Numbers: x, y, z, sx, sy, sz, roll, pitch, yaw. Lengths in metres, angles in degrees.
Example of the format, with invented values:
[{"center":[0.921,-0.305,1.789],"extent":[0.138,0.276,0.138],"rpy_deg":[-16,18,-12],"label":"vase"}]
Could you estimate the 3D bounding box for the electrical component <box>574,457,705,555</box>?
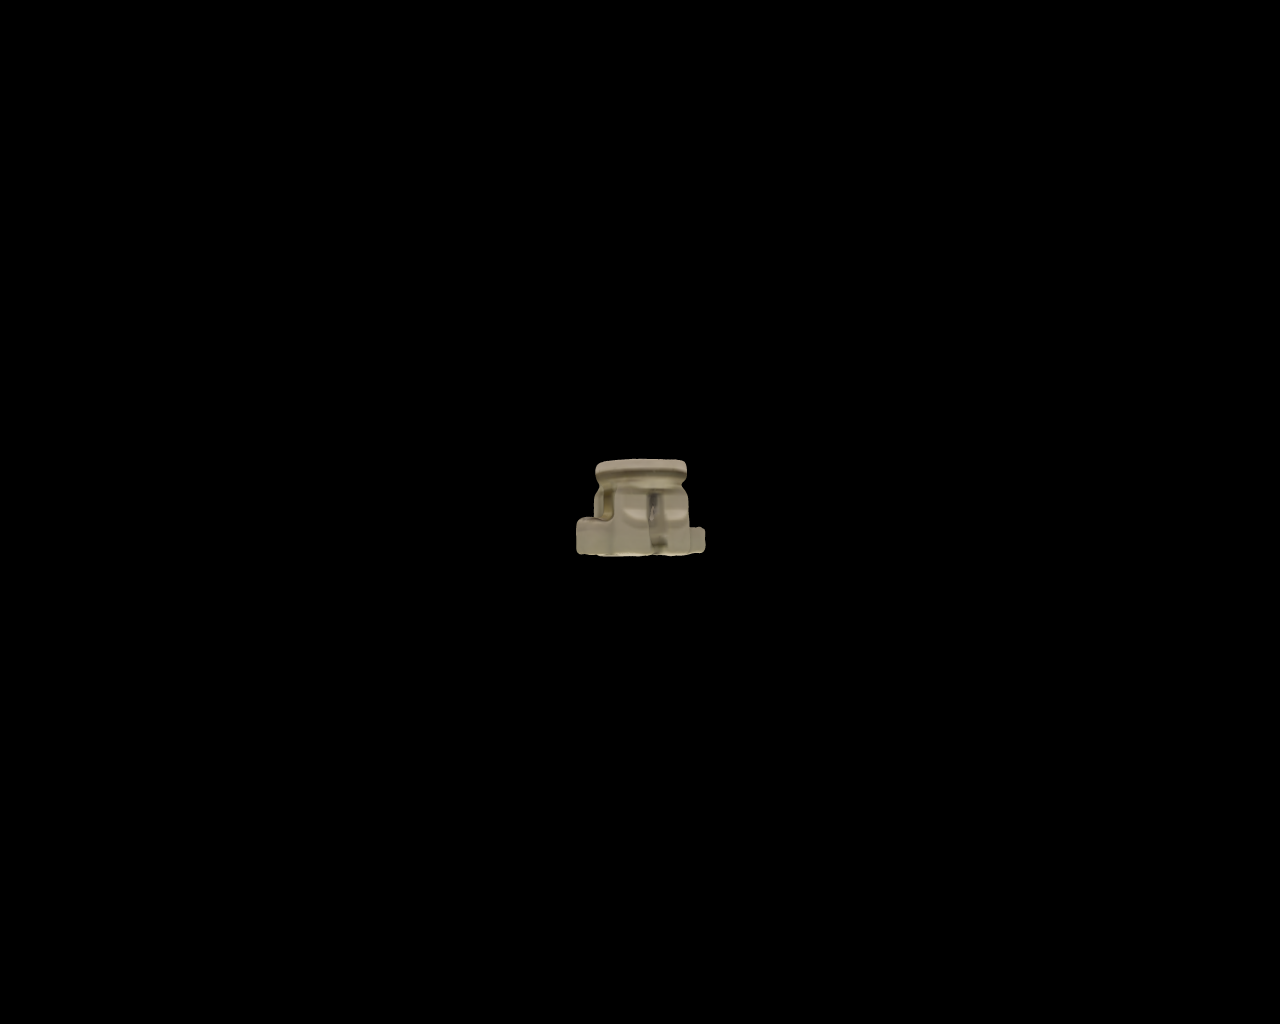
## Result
[{"center":[0.001,-0.003,0.650],"extent":[0.078,0.057,0.058],"rpy_deg":[1,-4,-23],"label":"electrical component"}]
